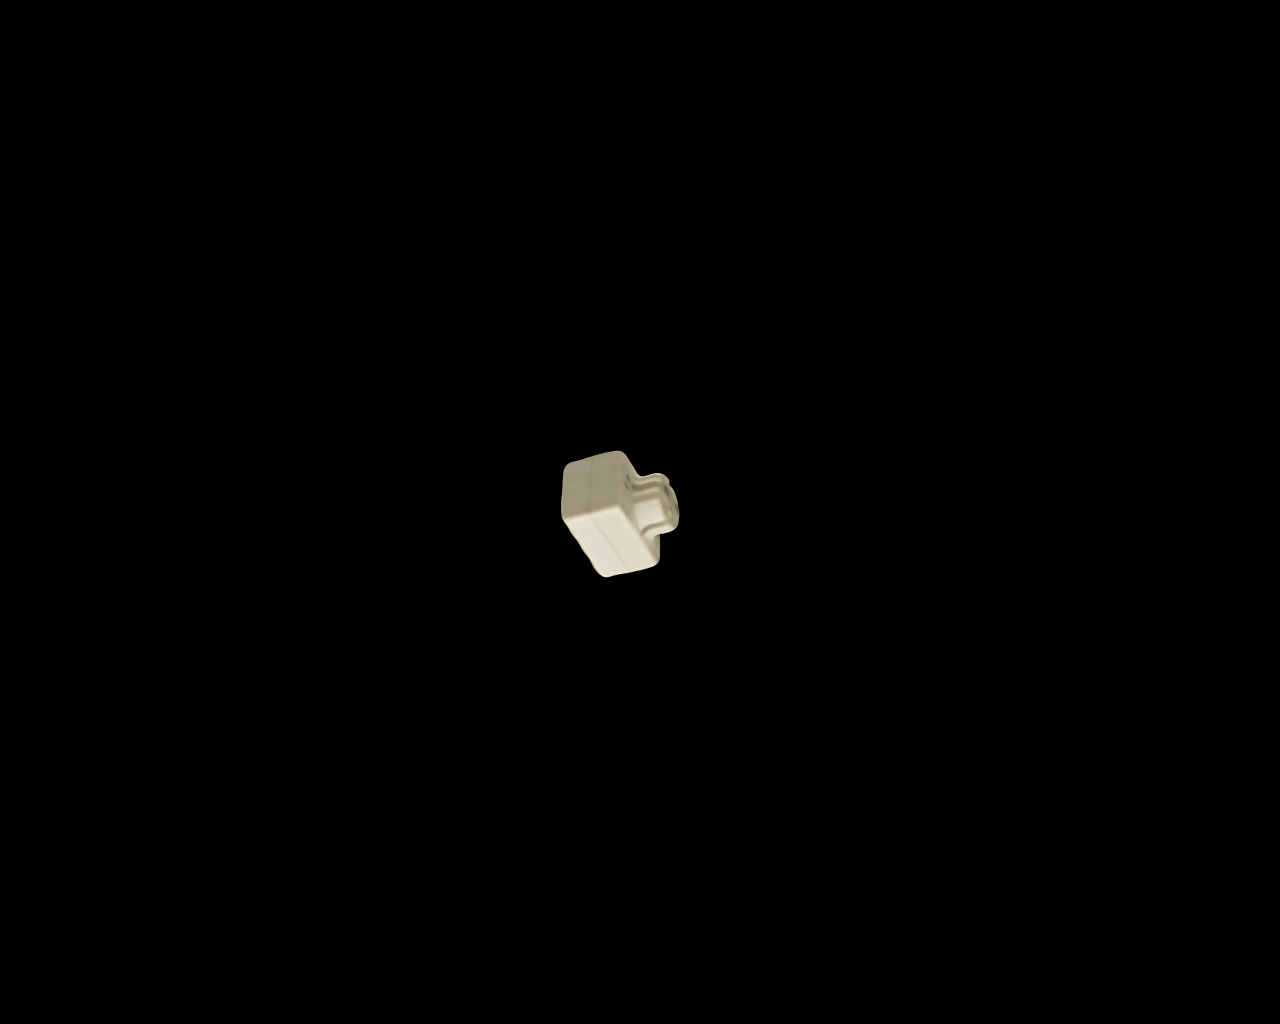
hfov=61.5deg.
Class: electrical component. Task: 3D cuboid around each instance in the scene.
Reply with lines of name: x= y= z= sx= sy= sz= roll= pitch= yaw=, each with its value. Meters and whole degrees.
electrical component: x=0.001 y=-0.003 z=0.650 sx=0.077 sy=0.047 sz=0.065 roll=-14 pitch=-42 yaw=16
